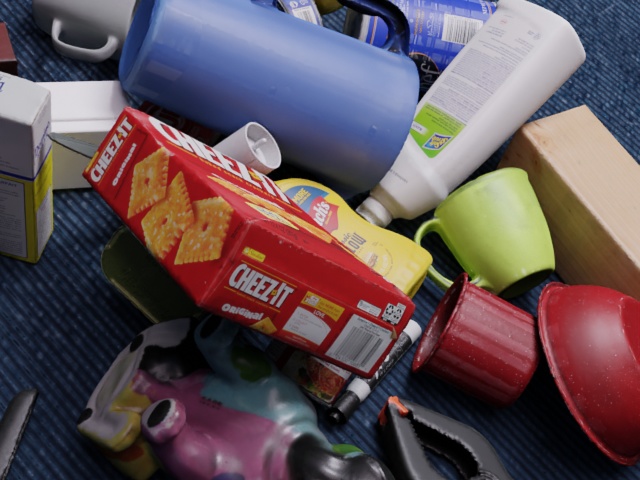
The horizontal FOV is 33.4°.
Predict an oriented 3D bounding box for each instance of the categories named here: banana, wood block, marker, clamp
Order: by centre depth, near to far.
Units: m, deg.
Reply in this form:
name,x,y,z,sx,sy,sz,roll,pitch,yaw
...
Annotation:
name,x,y,z,sx,sy,sz,roll,pitch,yaw
clamp,-0.227,0.180,0.726,0.171,0.039,0.120,-26,63,-31
clamp,0.117,0.203,0.801,0.210,0.036,0.164,39,40,16
marker,0.044,0.108,0.874,0.020,0.020,0.121,36,52,12
wood block,0.260,-0.014,0.987,0.090,0.090,0.206,-20,60,-28
banana,0.004,-0.254,1.082,0.069,0.198,0.037,-31,110,-9

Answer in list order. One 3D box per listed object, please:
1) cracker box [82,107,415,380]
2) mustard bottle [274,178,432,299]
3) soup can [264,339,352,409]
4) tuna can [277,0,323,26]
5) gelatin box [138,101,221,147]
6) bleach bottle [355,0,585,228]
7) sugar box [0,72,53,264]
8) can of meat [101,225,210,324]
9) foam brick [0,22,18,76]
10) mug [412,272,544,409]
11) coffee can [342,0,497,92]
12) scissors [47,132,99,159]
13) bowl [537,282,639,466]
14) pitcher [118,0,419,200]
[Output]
name,x,y,z,sx,sy,sz,roll,pitch,yaw
cracker box,-0.053,-0.003,0.757,0.164,0.072,0.214,27,9,-40
mustard bottle,-0.006,0.001,0.916,0.192,0.058,0.096,34,62,11
soup can,0.008,0.070,0.832,0.068,0.068,0.102,33,86,10
tuna can,-0.031,-0.205,1.051,0.033,0.086,0.086,-18,60,-26
gelatin box,-0.125,-0.117,0.992,0.073,0.030,0.089,24,50,3
bleach bottle,0.124,-0.109,0.983,0.251,0.068,0.103,-46,42,-4
sugar box,-0.253,-0.058,0.813,0.093,0.176,0.048,17,51,-2
can of meat,-0.112,0.029,0.839,0.102,0.057,0.083,40,15,15
foam brick,-0.314,-0.156,0.952,0.078,0.053,0.051,-10,57,-22
mug,0.133,0.083,0.884,0.081,0.093,0.117,28,15,-1
coffee can,0.099,-0.202,1.076,0.140,0.103,0.103,9,51,-10
scissors,-0.151,-0.074,0.868,0.016,0.201,0.096,-20,57,22
bowl,0.244,0.098,0.866,0.162,0.055,0.162,35,39,-35
pitcher,-0.041,-0.149,0.929,0.242,0.145,0.149,20,53,-21
